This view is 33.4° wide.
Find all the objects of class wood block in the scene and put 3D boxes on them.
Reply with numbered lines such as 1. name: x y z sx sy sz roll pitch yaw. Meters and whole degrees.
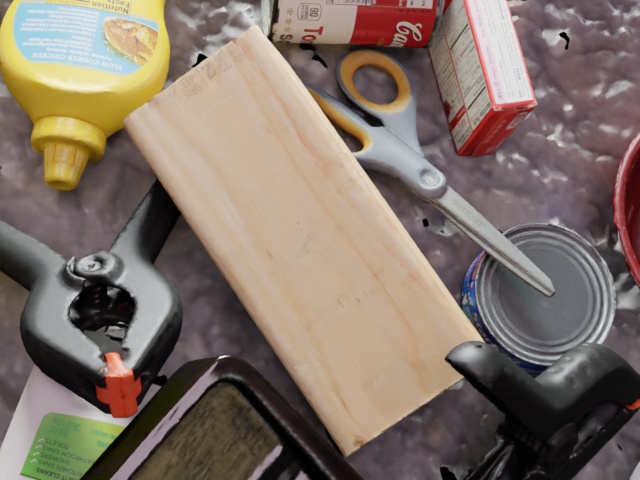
1. wood block: -0.004 0.001 0.574 0.090 0.090 0.206 -35 82 5

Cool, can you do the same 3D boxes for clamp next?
1. clamp: -0.126 0.024 0.548 0.120 0.039 0.171 -11 35 -3
2. clamp: 0.111 0.096 0.552 0.209 0.165 0.036 -20 44 -39

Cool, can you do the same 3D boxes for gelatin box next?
1. gelatin box: 0.096 -0.104 0.644 0.030 0.073 0.089 -10 75 -13

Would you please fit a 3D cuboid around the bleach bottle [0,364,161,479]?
1. bleach bottle: -0.132 0.190 0.520 0.102 0.068 0.251 17 73 -5

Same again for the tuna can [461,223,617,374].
1. tuna can: 0.127 0.035 0.628 0.086 0.034 0.086 3 73 -9

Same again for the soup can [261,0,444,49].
1. soup can: 0.018 -0.153 0.648 0.102 0.068 0.068 1 73 -9

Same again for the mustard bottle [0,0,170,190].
1. mustard bottle: -0.133 -0.121 0.616 0.096 0.058 0.191 8 72 -7

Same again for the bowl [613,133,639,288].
1. bowl: 0.244 -0.002 0.649 0.162 0.055 0.162 3 73 -9

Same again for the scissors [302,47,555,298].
1. scissors: 0.067 -0.051 0.635 0.202 0.016 0.096 29 63 11
